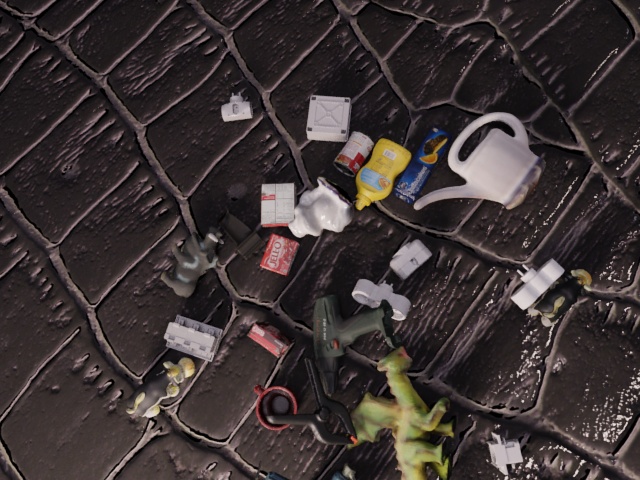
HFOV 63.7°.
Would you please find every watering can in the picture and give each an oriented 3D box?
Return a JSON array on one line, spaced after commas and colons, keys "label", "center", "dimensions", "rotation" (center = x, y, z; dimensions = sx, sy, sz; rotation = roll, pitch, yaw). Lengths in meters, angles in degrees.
[{"label": "watering can", "center": [0.407, -0.158, 1.272], "dimensions": [0.225, 0.103, 0.350], "rotation": [38, 82, 11]}]

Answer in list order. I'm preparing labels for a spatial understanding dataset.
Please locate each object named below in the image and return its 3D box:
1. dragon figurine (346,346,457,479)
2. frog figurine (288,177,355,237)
[{"label": "dragon figurine", "center": [0.173, 0.450, 1.159], "dimensions": [0.243, 0.120, 0.415], "rotation": [6, 74, 24]}, {"label": "frog figurine", "center": [0.004, -0.065, 1.290], "dimensions": [0.137, 0.124, 0.158], "rotation": [38, 106, -1]}]
